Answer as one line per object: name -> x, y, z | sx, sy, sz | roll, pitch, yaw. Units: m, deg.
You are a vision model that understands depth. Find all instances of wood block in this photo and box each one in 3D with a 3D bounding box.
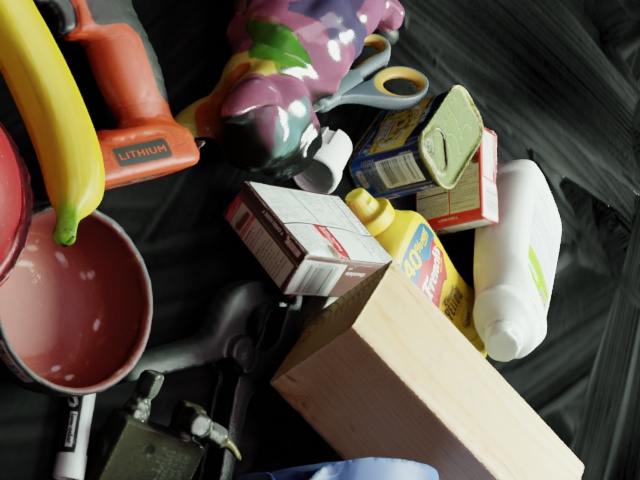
wood block -> 0.078, 0.129, 0.747 | 0.206, 0.091, 0.090 | 47, 37, -7

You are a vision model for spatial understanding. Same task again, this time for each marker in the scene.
marker -> -0.146, 0.088, 0.663 | 0.020, 0.020, 0.121 | 27, 61, -43

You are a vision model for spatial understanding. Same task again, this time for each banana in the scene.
banana -> -0.162, -0.093, 0.592 | 0.069, 0.037, 0.198 | -84, 151, -88

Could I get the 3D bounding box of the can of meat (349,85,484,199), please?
can of meat -> 0.082, -0.081, 0.923 | 0.057, 0.084, 0.102 | 57, 44, -23

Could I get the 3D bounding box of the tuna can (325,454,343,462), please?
tuna can -> 0.028, 0.198, 0.787 | 0.033, 0.086, 0.086 | -20, 96, -52

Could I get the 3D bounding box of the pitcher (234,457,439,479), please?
pitcher -> 0.019, 0.261, 0.638 | 0.149, 0.145, 0.243 | 9, 63, -26

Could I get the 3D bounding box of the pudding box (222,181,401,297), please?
pudding box -> -0.005, 0.001, 0.802 | 0.113, 0.039, 0.090 | 9, 33, -50

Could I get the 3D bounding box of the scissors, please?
scissors -> 0.023, -0.111, 0.880 | 0.096, 0.016, 0.201 | 28, 47, 8

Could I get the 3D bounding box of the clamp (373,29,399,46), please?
clamp -> 0.023, -0.296, 0.947 | 0.209, 0.036, 0.164 | 44, 50, -34

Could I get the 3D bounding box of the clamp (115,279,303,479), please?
clamp -> -0.071, 0.078, 0.741 | 0.120, 0.039, 0.171 | 54, 47, -32

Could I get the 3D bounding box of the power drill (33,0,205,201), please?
power drill -> -0.158, -0.123, 0.674 | 0.184, 0.058, 0.187 | -17, 94, -44

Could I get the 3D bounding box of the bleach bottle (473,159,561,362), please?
bleach bottle -> 0.172, 0.022, 0.962 | 0.102, 0.068, 0.250 | 62, 25, -19

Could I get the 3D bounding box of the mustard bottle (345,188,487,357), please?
mustard bottle -> 0.078, 0.033, 0.910 | 0.191, 0.058, 0.096 | 54, 45, -25

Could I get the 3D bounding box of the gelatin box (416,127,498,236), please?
gelatin box -> 0.124, -0.053, 0.974 | 0.030, 0.073, 0.089 | 21, 64, -46

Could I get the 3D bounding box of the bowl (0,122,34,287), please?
bowl -> -0.219, -0.036, 0.533 | 0.162, 0.055, 0.162 | 12, 60, -22

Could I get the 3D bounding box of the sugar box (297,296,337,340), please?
sugar box -> 0.053, 0.118, 0.836 | 0.176, 0.048, 0.093 | 37, 51, -14
